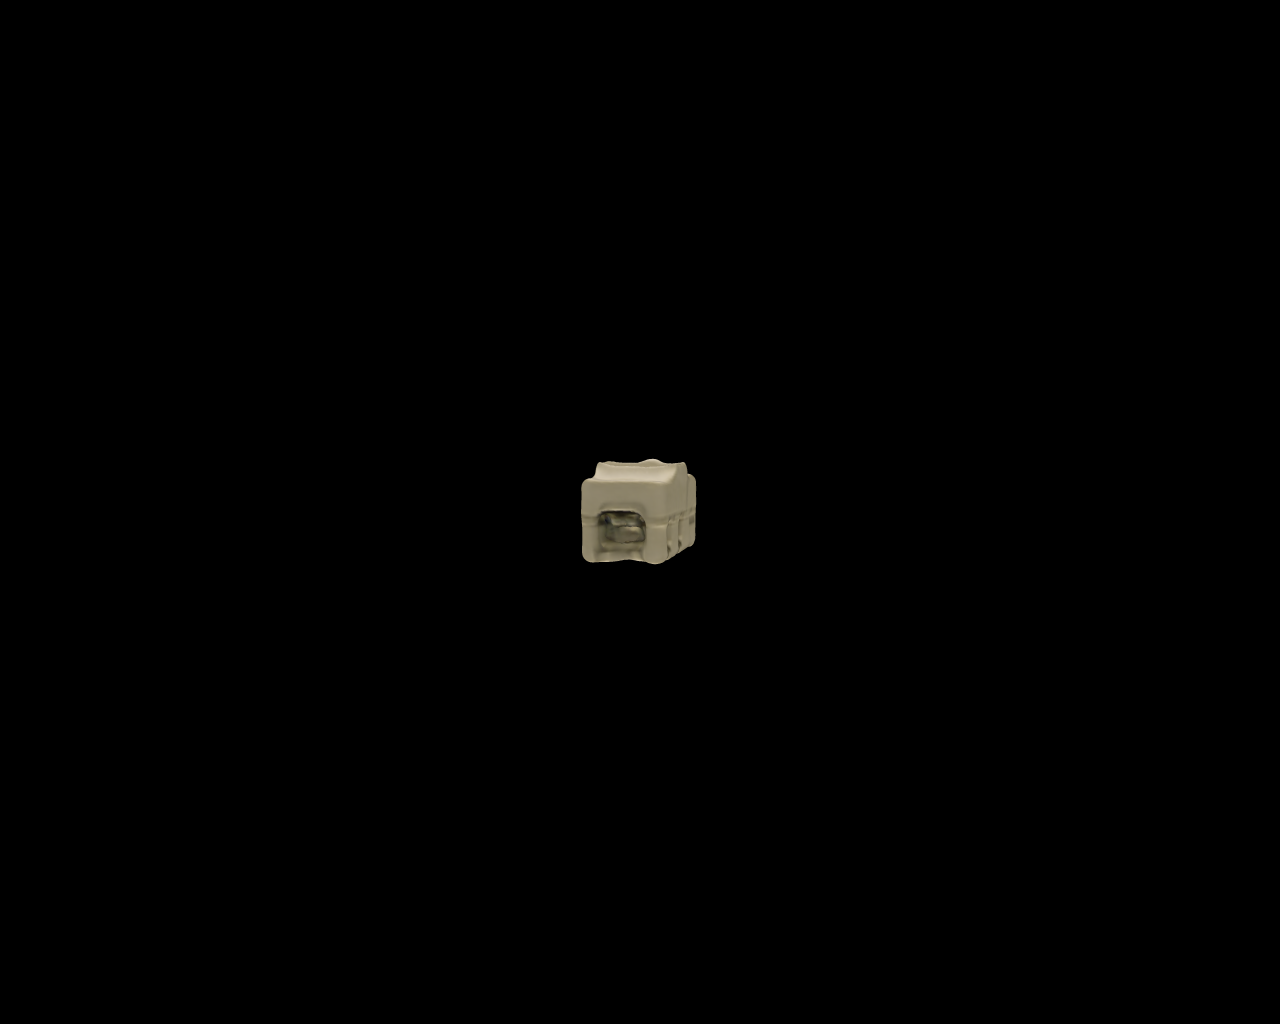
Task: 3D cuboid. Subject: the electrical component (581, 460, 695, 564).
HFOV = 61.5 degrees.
[{"bbox_3d":[0.001,-0.003,0.650,0.050,0.055,0.089,1,5,15],"label":"electrical component"}]
